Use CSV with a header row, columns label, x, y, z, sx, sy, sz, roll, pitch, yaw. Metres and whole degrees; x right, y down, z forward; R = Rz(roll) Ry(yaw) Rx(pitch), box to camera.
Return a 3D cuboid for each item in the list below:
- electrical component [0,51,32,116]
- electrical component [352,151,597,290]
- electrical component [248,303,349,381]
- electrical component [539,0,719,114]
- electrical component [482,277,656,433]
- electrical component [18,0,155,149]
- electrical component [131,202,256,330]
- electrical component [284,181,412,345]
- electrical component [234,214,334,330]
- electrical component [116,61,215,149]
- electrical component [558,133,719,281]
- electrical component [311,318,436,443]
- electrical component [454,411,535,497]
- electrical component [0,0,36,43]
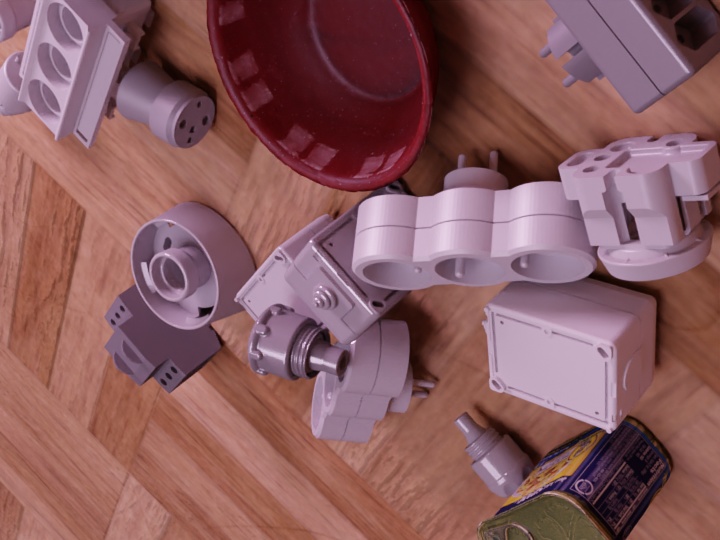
label,x,y,z,sx,sy,sz,roll,pitch,yaw
electrical component,-0.278,-0.146,0.874,0.040,0.040,0.078,55,142,-5
electrical component,0.064,-0.033,0.604,0.138,0.073,0.052,-3,157,23
electrical component,-0.038,0.051,0.691,0.062,0.048,0.048,16,131,24
electrical component,0.114,-0.114,0.506,0.083,0.047,0.076,52,142,-1
electrical component,0.116,0.038,0.614,0.096,0.061,0.061,18,131,35
electrical component,-0.196,-0.156,0.767,0.078,0.063,0.121,46,142,6
electrical component,-0.129,-0.003,0.841,0.099,0.064,0.099,14,117,30
electrical component,0.000,0.000,0.670,0.061,0.096,0.061,48,145,3
electrical component,-0.036,0.014,0.746,0.061,0.061,0.096,49,141,2
electrical component,-0.136,-0.115,0.755,0.055,0.045,0.045,32,138,22
electrical component,0.143,-0.031,0.537,0.078,0.058,0.057,1,118,44
electrical component,0.015,0.080,0.755,0.074,0.052,0.138,7,149,-11
electrical component,0.088,0.123,0.732,0.061,0.035,0.035,49,142,7
electrical component,-0.265,-0.198,0.814,0.040,0.046,0.040,25,135,28
